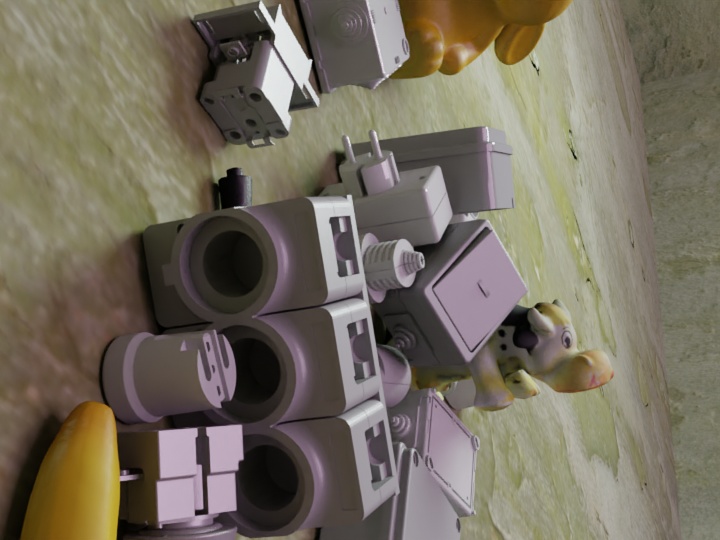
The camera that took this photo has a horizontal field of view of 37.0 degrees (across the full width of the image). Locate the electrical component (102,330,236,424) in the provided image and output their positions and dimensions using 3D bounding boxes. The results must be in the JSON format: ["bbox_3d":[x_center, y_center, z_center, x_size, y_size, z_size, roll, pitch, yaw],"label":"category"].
[{"bbox_3d":[-0.083,0.046,0.473,0.040,0.046,0.040,-9,90,-70],"label":"electrical component"}]

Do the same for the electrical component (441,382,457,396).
[{"bbox_3d":[0.067,0.070,0.870,0.065,0.044,0.044,-65,141,-49],"label":"electrical component"}]

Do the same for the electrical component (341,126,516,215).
[{"bbox_3d":[0.050,-0.067,0.779,0.078,0.113,0.057,-10,94,-70],"label":"electrical component"}]

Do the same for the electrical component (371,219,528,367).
[{"bbox_3d":[0.057,0.019,0.697,0.096,0.061,0.061,-46,113,-34],"label":"electrical component"}]

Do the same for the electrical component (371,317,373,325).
[{"bbox_3d":[-0.028,0.036,0.615,0.080,0.051,0.080,-9,90,-70],"label":"electrical component"}]

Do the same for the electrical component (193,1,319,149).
[{"bbox_3d":[-0.059,-0.108,0.605,0.081,0.042,0.063,56,34,-48],"label":"electrical component"}]

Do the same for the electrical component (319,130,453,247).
[{"bbox_3d":[0.008,-0.054,0.704,0.047,0.083,0.075,-57,135,-60],"label":"electrical component"}]

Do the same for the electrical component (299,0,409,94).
[{"bbox_3d":[-0.003,-0.182,0.774,0.099,0.048,0.099,-54,132,-64],"label":"electrical component"}]

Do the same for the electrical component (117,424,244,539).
[{"bbox_3d":[-0.078,0.096,0.460,0.066,0.048,0.055,3,80,-45],"label":"electrical component"}]

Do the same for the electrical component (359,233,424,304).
[{"bbox_3d":[0.000,0.000,0.662,0.043,0.081,0.043,-9,90,-70],"label":"electrical component"}]

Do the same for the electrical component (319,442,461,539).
[{"bbox_3d":[0.019,0.182,0.673,0.108,0.056,0.108,60,29,-44],"label":"electrical component"}]

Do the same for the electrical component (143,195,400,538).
[{"bbox_3d":[-0.043,0.045,0.516,0.062,0.089,0.150,-12,93,-70],"label":"electrical component"}]

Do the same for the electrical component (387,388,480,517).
[{"bbox_3d":[0.035,0.127,0.745,0.096,0.061,0.061,50,37,-43],"label":"electrical component"}]

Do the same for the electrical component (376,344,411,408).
[{"bbox_3d":[-0.001,0.067,0.686,0.081,0.043,0.043,18,65,-67],"label":"electrical component"}]

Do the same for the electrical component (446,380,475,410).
[{"bbox_3d":[0.109,0.067,0.953,0.108,0.060,0.108,-9,90,-69],"label":"electrical component"}]

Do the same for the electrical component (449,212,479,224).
[{"bbox_3d":[0.071,-0.065,0.931,0.079,0.044,0.077,25,58,-66],"label":"electrical component"}]
